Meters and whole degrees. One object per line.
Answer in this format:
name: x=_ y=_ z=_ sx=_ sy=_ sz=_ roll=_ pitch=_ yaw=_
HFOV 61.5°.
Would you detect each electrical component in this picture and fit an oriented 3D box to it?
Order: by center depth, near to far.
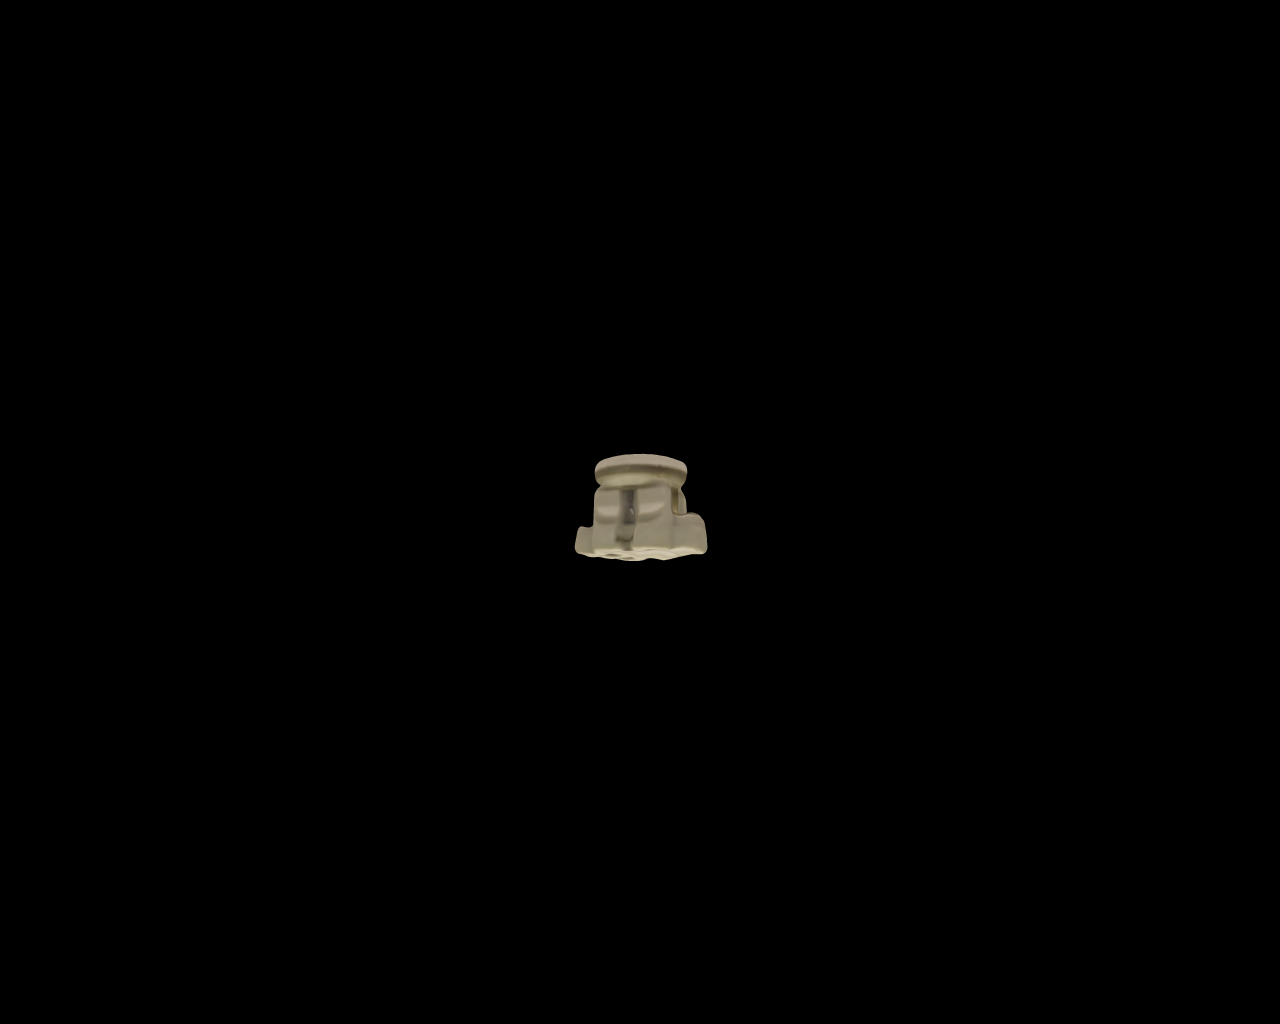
electrical component: x=0.001 y=-0.003 z=0.650 sx=0.078 sy=0.057 sz=0.058 roll=-4 pitch=-11 yaw=20
